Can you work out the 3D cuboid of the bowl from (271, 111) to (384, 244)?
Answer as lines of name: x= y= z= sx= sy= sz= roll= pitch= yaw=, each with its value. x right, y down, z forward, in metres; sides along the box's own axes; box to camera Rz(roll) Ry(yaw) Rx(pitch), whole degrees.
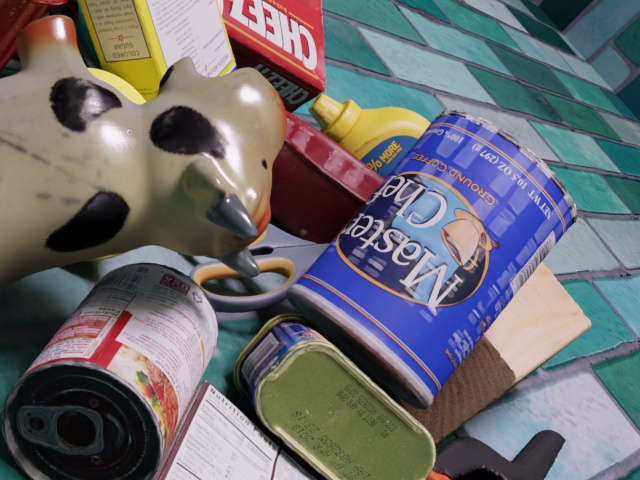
bowl: x=0.004 y=-0.031 z=0.766 sx=0.162 sy=0.055 sz=0.162 roll=35 pitch=11 yaw=-8

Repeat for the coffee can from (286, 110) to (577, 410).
coffee can: x=0.064 y=0.011 z=0.613 sx=0.103 sy=0.140 sz=0.103 roll=39 pitch=-10 yaw=8

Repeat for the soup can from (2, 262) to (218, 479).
soup can: x=-0.089 y=0.060 z=0.476 sx=0.068 sy=0.069 sz=0.102 roll=42 pitch=23 yaw=-9

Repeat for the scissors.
scissors: x=-0.004 y=0.001 z=0.681 sx=0.201 sy=0.016 sz=0.096 roll=-15 pitch=47 yaw=-36

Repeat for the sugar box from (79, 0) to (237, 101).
sugar box: x=-0.091 y=-0.109 z=0.645 sx=0.093 sy=0.048 sz=0.176 roll=-56 pitch=141 yaw=-53

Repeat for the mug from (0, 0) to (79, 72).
mug: x=-0.191 y=-0.134 z=0.600 sx=0.117 sy=0.082 sz=0.093 roll=12 pitch=41 yaw=-52

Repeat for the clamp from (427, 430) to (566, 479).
clamp: x=0.127 y=0.170 z=0.695 sx=0.209 sy=0.036 sz=0.164 roll=28 pitch=29 yaw=-34

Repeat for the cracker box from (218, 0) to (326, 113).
cracker box: x=-0.074 y=-0.227 z=0.878 sx=0.164 sy=0.072 sz=0.213 roll=25 pitch=50 yaw=-39

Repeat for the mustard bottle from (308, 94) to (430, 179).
mustard bottle: x=0.067 y=-0.052 z=0.878 sx=0.191 sy=0.096 sz=0.058 roll=40 pitch=24 yaw=-14

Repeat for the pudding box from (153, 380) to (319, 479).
pudding box: x=-0.043 y=0.128 z=0.480 sx=0.090 sy=0.039 sz=0.113 roll=42 pitch=22 yaw=-9

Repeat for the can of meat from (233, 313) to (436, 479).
can of meat: x=0.007 y=0.090 z=0.559 sx=0.102 sy=0.057 sz=0.084 roll=42 pitch=-4 yaw=-9

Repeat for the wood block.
wood block: x=0.111 y=0.069 z=0.764 sx=0.090 sy=0.091 sz=0.205 roll=53 pitch=24 yaw=13
